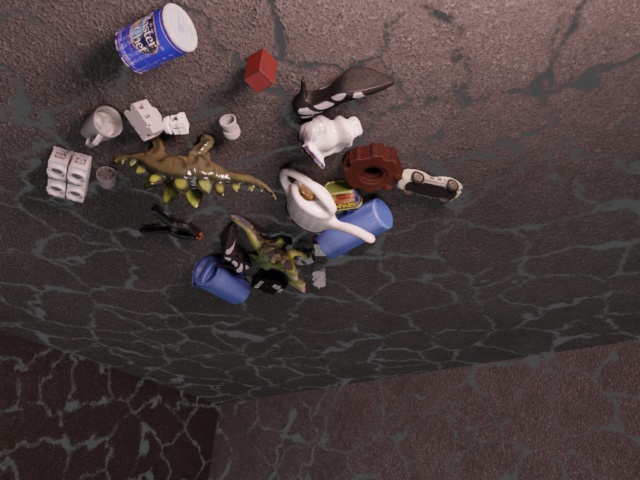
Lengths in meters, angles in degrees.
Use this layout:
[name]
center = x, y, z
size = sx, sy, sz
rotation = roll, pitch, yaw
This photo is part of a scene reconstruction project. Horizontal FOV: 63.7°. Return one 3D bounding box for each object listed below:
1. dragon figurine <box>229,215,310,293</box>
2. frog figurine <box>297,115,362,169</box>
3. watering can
[dragon figurine]
center = -0.195, 0.057, 1.880
size = 0.408, 0.125, 0.239
rotation = 38, 146, -13
[frog figurine]
center = 0.024, -0.281, 1.353
size = 0.159, 0.125, 0.135
rotation = -43, 131, 1
[watering can]
center = 0.005, -0.078, 1.545
size = 0.349, 0.105, 0.220
rotation = 42, 159, 7
